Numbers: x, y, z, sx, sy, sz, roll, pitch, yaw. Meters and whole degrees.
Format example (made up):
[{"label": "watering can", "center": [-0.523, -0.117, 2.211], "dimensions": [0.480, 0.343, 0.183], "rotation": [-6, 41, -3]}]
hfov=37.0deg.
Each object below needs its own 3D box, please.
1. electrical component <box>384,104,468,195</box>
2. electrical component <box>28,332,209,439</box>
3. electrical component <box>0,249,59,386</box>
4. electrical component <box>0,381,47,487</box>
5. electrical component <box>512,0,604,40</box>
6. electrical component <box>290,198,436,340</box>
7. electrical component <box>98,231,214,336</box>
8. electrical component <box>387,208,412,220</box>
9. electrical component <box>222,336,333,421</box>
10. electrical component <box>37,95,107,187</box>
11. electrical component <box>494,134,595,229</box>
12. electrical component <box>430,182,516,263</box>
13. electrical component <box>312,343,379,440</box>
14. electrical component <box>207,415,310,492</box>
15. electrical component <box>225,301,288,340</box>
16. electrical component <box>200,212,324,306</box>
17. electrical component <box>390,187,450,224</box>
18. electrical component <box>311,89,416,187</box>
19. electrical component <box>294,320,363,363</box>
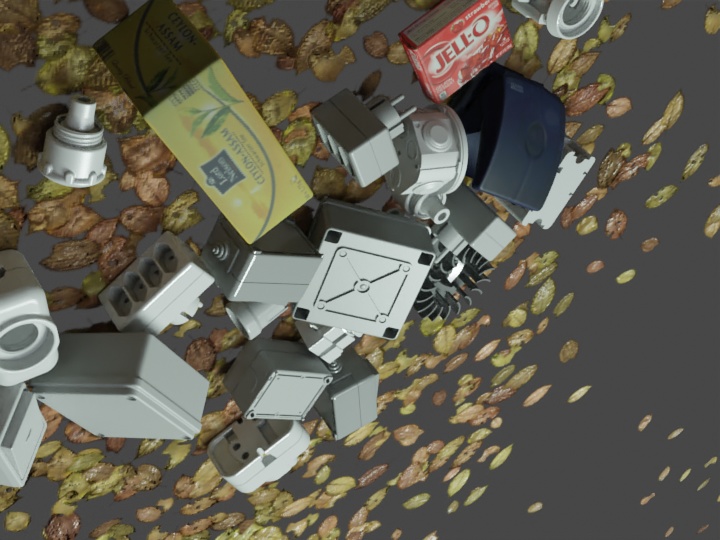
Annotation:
[{"label": "electrical component", "center": [0.056, -0.105, 0.952], "dimensions": [0.051, 0.080, 0.080], "rotation": [-8, 134, -29]}, {"label": "electrical component", "center": [-0.201, 0.098, 0.908], "dimensions": [0.109, 0.056, 0.108], "rotation": [-2, 151, 23]}, {"label": "electrical component", "center": [-0.269, 0.041, 0.829], "dimensions": [0.054, 0.059, 0.095], "rotation": [-22, 140, -24]}, {"label": "electrical component", "center": [-0.294, 0.134, 0.876], "dimensions": [0.061, 0.061, 0.096], "rotation": [9, 146, 6]}, {"label": "electrical component", "center": [0.174, -0.237, 0.937], "dimensions": [0.078, 0.057, 0.058], "rotation": [-5, 131, -39]}, {"label": "electrical component", "center": [0.000, 0.000, 0.996], "dimensions": [0.109, 0.056, 0.108], "rotation": [13, 123, -16]}, {"label": "electrical component", "center": [-0.163, 0.023, 0.916], "dimensions": [0.083, 0.047, 0.076], "rotation": [-43, 144, 3]}, {"label": "electrical component", "center": [0.037, -0.033, 1.040], "dimensions": [0.043, 0.043, 0.062], "rotation": [-30, 142, -14]}, {"label": "electrical component", "center": [-0.079, 0.106, 1.066], "dimensions": [0.096, 0.061, 0.061], "rotation": [11, 120, -47]}, {"label": "electrical component", "center": [-0.201, -0.093, 0.764], "dimensions": [0.048, 0.048, 0.062], "rotation": [-5, 125, -39]}, {"label": "electrical component", "center": [0.185, -0.096, 1.096], "dimensions": [0.050, 0.055, 0.089], "rotation": [6, 124, -45]}, {"label": "electrical component", "center": [0.094, -0.040, 1.049], "dimensions": [0.075, 0.083, 0.047], "rotation": [-46, 144, 8]}, {"label": "electrical component", "center": [-0.017, 0.121, 1.136], "dimensions": [0.061, 0.061, 0.096], "rotation": [-26, 142, -19]}, {"label": "electrical component", "center": [-0.104, 0.186, 1.134], "dimensions": [0.095, 0.053, 0.059], "rotation": [-38, 144, -4]}, {"label": "electrical component", "center": [-0.095, 0.036, 0.998], "dimensions": [0.046, 0.040, 0.040], "rotation": [-37, 144, -16]}, {"label": "electrical component", "center": [-0.092, -0.008, 0.934], "dimensions": [0.096, 0.061, 0.061], "rotation": [3, 126, -43]}, {"label": "electrical component", "center": [0.059, -0.068, 1.007], "dimensions": [0.043, 0.062, 0.043], "rotation": [-24, 141, -21]}, {"label": "electrical component", "center": [0.011, -0.122, 0.905], "dimensions": [0.077, 0.065, 0.047], "rotation": [-35, 144, -8]}, {"label": "electrical component", "center": [-0.027, 0.057, 1.076], "dimensions": [0.055, 0.048, 0.066], "rotation": [-37, 144, 9]}]
